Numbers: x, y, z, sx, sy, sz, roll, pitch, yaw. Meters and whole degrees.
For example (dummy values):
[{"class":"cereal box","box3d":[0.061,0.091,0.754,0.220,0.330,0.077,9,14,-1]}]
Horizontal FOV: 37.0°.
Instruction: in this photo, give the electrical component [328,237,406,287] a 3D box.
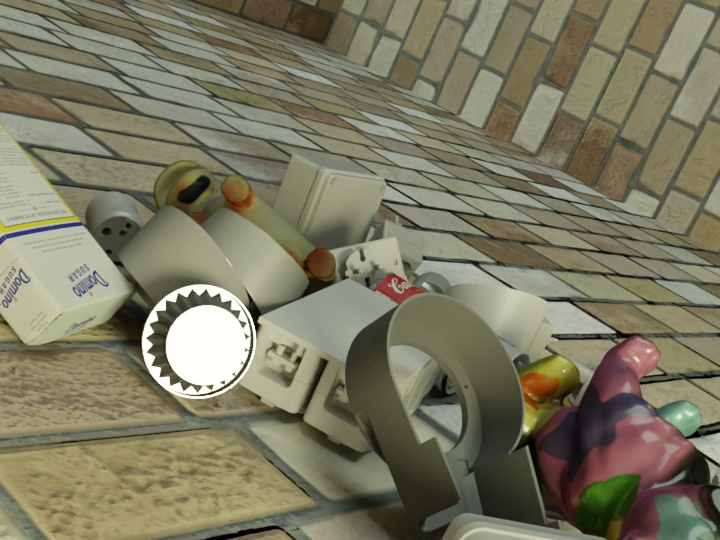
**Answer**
[{"class":"electrical component","box3d":[0.000,0.000,0.983,0.083,0.047,0.076,-13,2,-15]}]

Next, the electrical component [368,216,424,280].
[{"class":"electrical component","box3d":[0.031,-0.024,1.127,0.047,0.065,0.076,23,44,-16]}]

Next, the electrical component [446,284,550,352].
[{"class":"electrical component","box3d":[0.128,0.045,1.050,0.099,0.064,0.099,24,-14,7]}]

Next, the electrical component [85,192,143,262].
[{"class":"electrical component","box3d":[-0.206,-0.036,0.903,0.045,0.045,0.055,17,17,-25]}]

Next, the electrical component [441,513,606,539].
[{"class":"electrical component","box3d":[0.089,0.177,0.556,0.113,0.078,0.057,16,19,-27]}]

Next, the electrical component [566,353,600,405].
[{"class":"electrical component","box3d":[0.176,0.120,0.862,0.056,0.089,0.050,32,17,27]}]

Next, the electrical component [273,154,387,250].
[{"class":"electrical component","box3d":[-0.037,-0.058,1.113,0.056,0.108,0.109,30,16,31]}]

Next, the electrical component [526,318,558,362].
[{"class":"electrical component","box3d":[0.177,0.064,1.137,0.077,0.047,0.066,14,18,-34]}]

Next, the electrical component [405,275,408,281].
[{"class":"electrical component","box3d":[0.028,0.015,1.063,0.043,0.043,0.062,18,-6,-21]}]

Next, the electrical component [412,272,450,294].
[{"class":"electrical component","box3d":[0.068,0.031,1.093,0.043,0.043,0.081,25,15,5]}]

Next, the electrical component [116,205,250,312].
[{"class":"electrical component","box3d":[-0.128,0.006,0.784,0.099,0.064,0.099,48,-7,8]}]

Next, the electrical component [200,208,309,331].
[{"class":"electrical component","box3d":[-0.089,0.003,0.813,0.099,0.064,0.099,37,-13,10]}]

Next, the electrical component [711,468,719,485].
[{"class":"electrical component","box3d":[0.283,0.192,0.831,0.081,0.063,0.042,27,14,12]}]

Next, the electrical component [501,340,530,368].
[{"class":"electrical component","box3d":[0.120,0.084,0.990,0.077,0.043,0.079,26,1,36]}]

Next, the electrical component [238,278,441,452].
[{"class":"electrical component","box3d":[-0.005,0.069,0.817,0.105,0.060,0.186,28,15,13]}]

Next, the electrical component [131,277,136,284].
[{"class":"electrical component","box3d":[-0.161,-0.007,0.869,0.040,0.046,0.040,22,15,-6]}]
